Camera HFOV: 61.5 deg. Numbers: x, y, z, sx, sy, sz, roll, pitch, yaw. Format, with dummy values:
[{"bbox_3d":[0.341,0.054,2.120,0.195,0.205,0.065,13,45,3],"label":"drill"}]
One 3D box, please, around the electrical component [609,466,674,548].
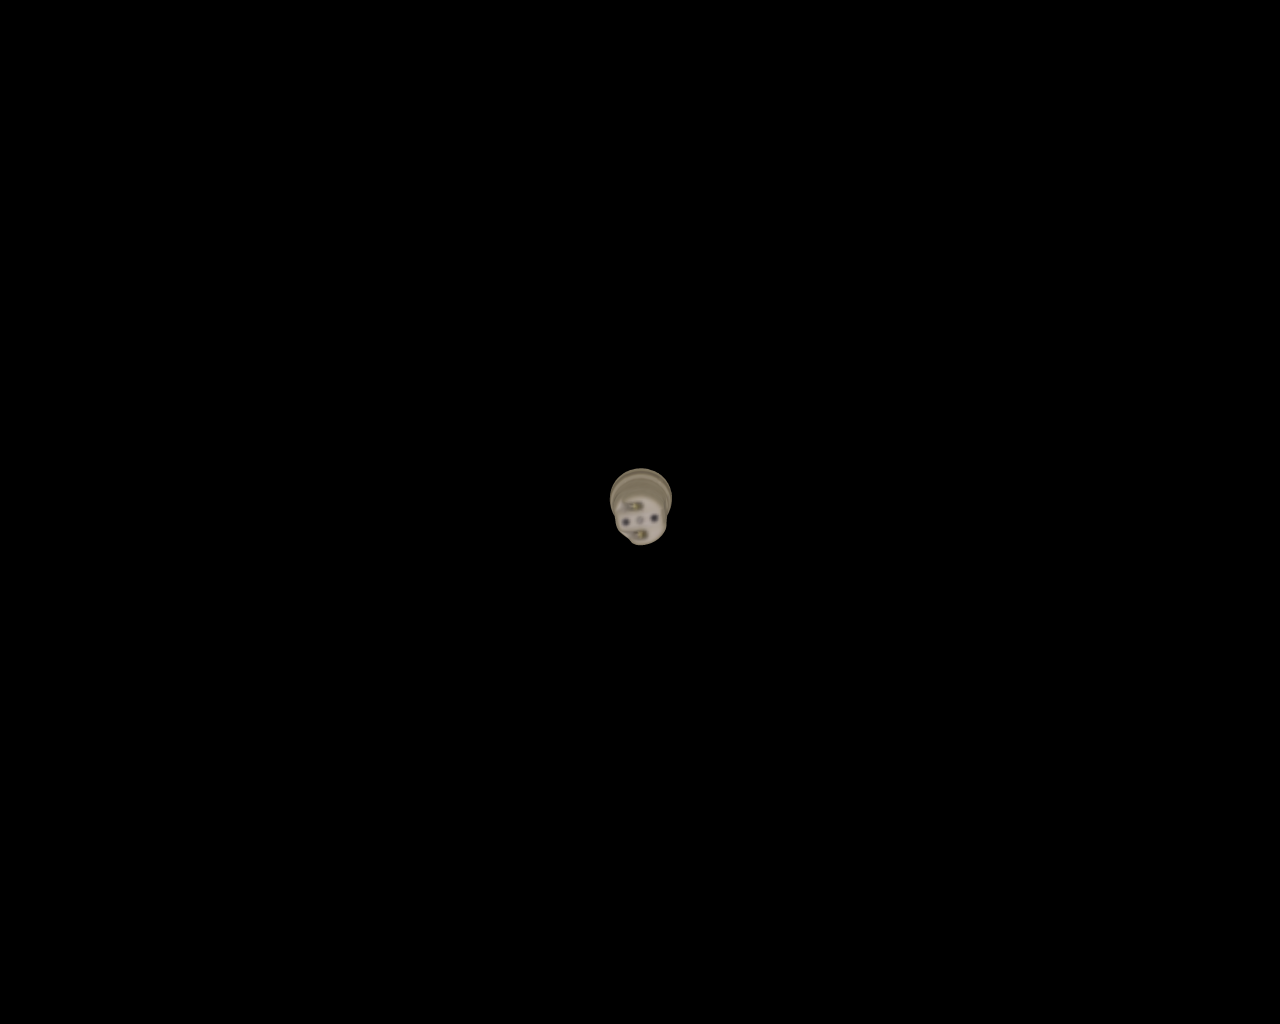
[{"bbox_3d":[0.001,-0.003,0.650,0.040,0.040,0.046,0,20,0],"label":"electrical component"}]
